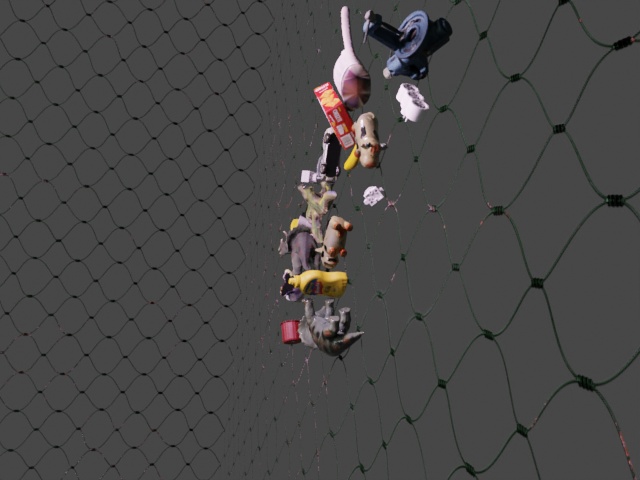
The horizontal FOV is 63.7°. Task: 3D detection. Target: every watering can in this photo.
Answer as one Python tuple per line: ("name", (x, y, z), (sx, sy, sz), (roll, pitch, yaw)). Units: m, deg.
("watering can", (0.102, -0.590, 1.746), (0.229, 0.104, 0.339), (-106, 9, -54))

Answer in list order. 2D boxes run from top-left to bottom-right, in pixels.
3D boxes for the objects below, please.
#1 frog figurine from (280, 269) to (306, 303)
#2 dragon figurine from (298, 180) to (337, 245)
("frog figurine", (-0.095, 0.198, 2.170), (0.157, 0.122, 0.140), (46, -149, -64))
("dragon figurine", (0.006, -0.099, 1.976), (0.414, 0.122, 0.240), (-135, 36, -71))
